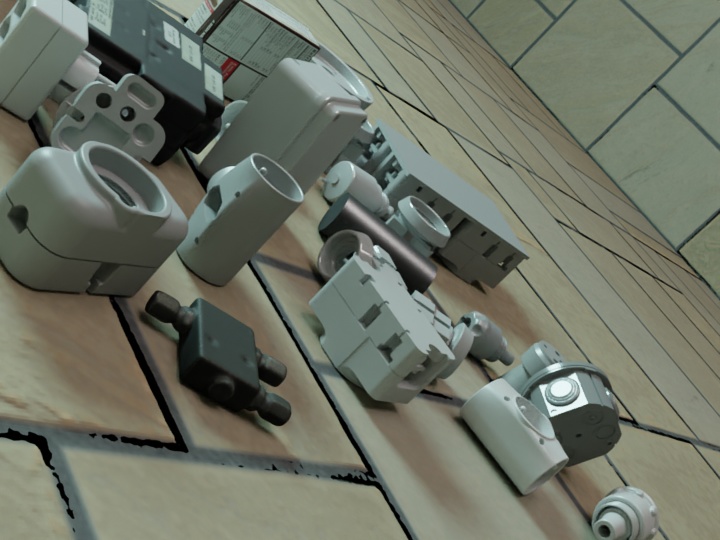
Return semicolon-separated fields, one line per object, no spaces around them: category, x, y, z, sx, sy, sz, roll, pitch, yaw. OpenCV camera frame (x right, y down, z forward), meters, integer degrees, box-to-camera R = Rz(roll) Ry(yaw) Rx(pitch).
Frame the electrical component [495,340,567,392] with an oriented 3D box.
electrical component;0.150;0.094;0.927;0.045;0.055;0.045;39;19;-16

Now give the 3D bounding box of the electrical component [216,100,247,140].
electrical component;-0.078;-0.109;0.903;0.081;0.043;0.043;19;31;-54

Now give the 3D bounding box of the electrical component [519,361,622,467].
electrical component;0.173;0.118;0.884;0.080;0.080;0.051;34;26;-30

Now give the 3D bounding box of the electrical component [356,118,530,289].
electrical component;0.077;-0.063;1.109;0.186;0.060;0.105;31;22;-36

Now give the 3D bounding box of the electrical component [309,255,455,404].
electrical component;0.011;0.044;0.736;0.050;0.055;0.089;17;32;-55

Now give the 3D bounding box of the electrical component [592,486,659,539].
electrical component;0.200;0.195;0.830;0.048;0.048;0.062;52;26;22

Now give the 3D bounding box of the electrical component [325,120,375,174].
electrical component;-0.024;-0.130;1.046;0.078;0.057;0.058;34;21;-30

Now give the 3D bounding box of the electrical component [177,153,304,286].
electrical component;-0.079;-0.041;0.694;0.043;0.077;0.079;34;21;-29

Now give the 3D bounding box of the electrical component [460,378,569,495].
electrical component;0.123;0.125;0.817;0.077;0.044;0.079;52;19;23

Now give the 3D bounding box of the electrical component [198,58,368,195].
electrical component;-0.056;-0.096;0.810;0.057;0.113;0.078;45;18;11

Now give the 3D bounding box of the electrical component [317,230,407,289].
electrical component;0.000;0.000;0.828;0.055;0.048;0.066;38;18;-43

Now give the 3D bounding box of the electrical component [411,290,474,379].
electrical component;0.054;0.052;0.829;0.055;0.048;0.066;35;19;-5

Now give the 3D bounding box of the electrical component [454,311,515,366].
electrical component;0.112;0.064;0.945;0.061;0.035;0.035;38;19;-27

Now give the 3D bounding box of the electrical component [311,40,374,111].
electrical component;-0.046;-0.190;1.126;0.108;0.060;0.108;39;18;-16

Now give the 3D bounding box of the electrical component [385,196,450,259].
electrical component;0.044;-0.029;0.966;0.078;0.057;0.058;44;18;-1

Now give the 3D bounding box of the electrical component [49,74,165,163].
electrical component;-0.152;-0.080;0.638;0.058;0.078;0.057;37;-2;-22

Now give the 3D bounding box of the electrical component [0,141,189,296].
electrical component;-0.139;-0.027;0.562;0.053;0.059;0.095;52;19;22

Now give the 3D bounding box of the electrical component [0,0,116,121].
electrical component;-0.187;-0.125;0.666;0.077;0.065;0.047;33;21;-31

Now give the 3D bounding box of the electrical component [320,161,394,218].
electrical component;0.001;-0.069;0.990;0.078;0.040;0.040;29;23;-39
